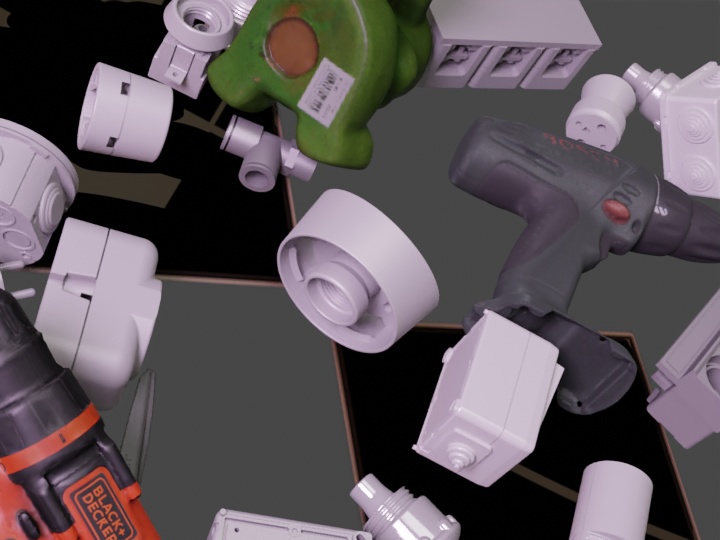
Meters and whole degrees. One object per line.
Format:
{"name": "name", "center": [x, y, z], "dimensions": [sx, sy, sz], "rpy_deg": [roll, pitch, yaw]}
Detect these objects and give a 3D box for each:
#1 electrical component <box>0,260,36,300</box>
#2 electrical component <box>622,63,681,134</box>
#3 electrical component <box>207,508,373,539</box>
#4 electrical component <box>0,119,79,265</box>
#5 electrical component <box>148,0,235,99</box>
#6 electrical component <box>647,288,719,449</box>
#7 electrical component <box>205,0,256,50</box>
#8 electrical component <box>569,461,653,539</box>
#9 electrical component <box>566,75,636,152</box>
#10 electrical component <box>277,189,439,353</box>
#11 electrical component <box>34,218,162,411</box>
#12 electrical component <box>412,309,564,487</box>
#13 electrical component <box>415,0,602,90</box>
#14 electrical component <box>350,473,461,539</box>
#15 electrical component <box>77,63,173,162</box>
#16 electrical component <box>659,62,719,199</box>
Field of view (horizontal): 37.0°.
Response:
{"name": "electrical component", "center": [-0.215, 0.012, 0.573], "dimensions": [0.079, 0.043, 0.077], "rpy_deg": [-14, 65, -32]}
{"name": "electrical component", "center": [0.251, -0.149, 0.910], "dimensions": [0.062, 0.048, 0.048], "rpy_deg": [43, 50, 15]}
{"name": "electrical component", "center": [-0.047, 0.164, 0.544], "dimensions": [0.096, 0.061, 0.061], "rpy_deg": [12, 54, -9]}
{"name": "electrical component", "center": [-0.202, -0.043, 0.595], "dimensions": [0.080, 0.080, 0.051], "rpy_deg": [21, 57, -12]}
{"name": "electrical component", "center": [-0.113, -0.155, 0.729], "dimensions": [0.048, 0.055, 0.066], "rpy_deg": [26, 51, -8]}
{"name": "electrical component", "center": [0.256, 0.067, 0.751], "dimensions": [0.078, 0.063, 0.121], "rpy_deg": [45, 51, 8]}
{"name": "electrical component", "center": [-0.081, -0.187, 0.762], "dimensions": [0.048, 0.062, 0.048], "rpy_deg": [13, 54, -18]}
{"name": "electrical component", "center": [0.149, 0.161, 0.648], "dimensions": [0.043, 0.043, 0.081], "rpy_deg": [28, 50, -6]}
{"name": "electrical component", "center": [0.193, -0.124, 0.863], "dimensions": [0.045, 0.045, 0.055], "rpy_deg": [33, 51, -2]}
{"name": "electrical component", "center": [0.000, 0.000, 0.654], "dimensions": [0.099, 0.099, 0.064], "rpy_deg": [41, 57, 5]}
{"name": "electrical component", "center": [-0.145, 0.025, 0.591], "dimensions": [0.059, 0.053, 0.095], "rpy_deg": [16, 53, -15]}
{"name": "electrical component", "center": [0.079, 0.085, 0.654], "dimensions": [0.061, 0.061, 0.096], "rpy_deg": [28, 50, -6]}
{"name": "electrical component", "center": [0.101, -0.193, 0.855], "dimensions": [0.150, 0.061, 0.089], "rpy_deg": [-4, 60, -28]}
{"name": "electrical component", "center": [0.022, 0.141, 0.600], "dimensions": [0.062, 0.048, 0.048], "rpy_deg": [44, 50, 15]}
{"name": "electrical component", "center": [-0.147, -0.097, 0.675], "dimensions": [0.047, 0.055, 0.055], "rpy_deg": [12, 54, -23]}
{"name": "electrical component", "center": [0.287, -0.112, 0.867], "dimensions": [0.048, 0.099, 0.100], "rpy_deg": [13, 34, 42]}
